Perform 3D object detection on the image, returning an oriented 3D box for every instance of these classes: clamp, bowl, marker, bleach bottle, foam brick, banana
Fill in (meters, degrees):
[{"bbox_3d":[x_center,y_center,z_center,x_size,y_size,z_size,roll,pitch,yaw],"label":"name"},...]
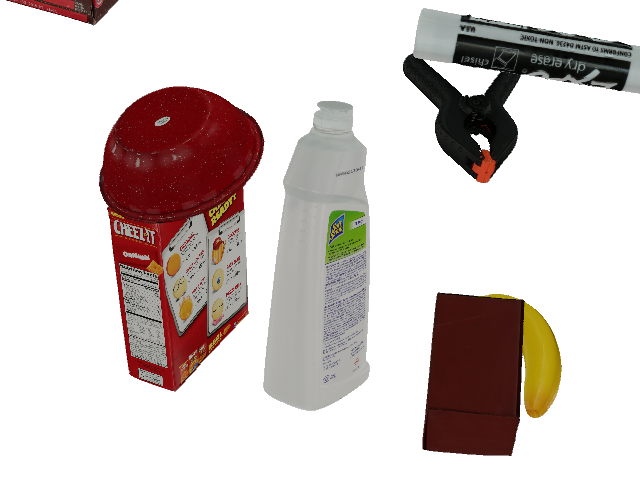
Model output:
[{"bbox_3d":[0.137,-0.127,1.038,0.120,0.039,0.171,4,45,4],"label":"clamp"},{"bbox_3d":[-0.136,-0.091,0.981,0.162,0.162,0.055,0,-41,18],"label":"bowl"},{"bbox_3d":[0.096,-0.068,0.399,0.121,0.020,0.020,11,1,6],"label":"marker"},{"bbox_3d":[0.006,0.009,0.880,0.068,0.251,0.102,18,24,29],"label":"bleach bottle"},{"bbox_3d":[0.088,0.076,0.609,0.051,0.078,0.053,6,-35,7],"label":"foam brick"},{"bbox_3d":[0.217,0.112,1.135,0.069,0.037,0.198,-26,35,2],"label":"banana"}]

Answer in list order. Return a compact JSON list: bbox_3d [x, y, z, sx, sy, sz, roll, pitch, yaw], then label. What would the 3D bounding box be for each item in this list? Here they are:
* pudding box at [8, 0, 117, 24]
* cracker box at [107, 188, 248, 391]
[{"bbox_3d":[-0.190,-0.213,0.811,0.090,0.039,0.113,17,38,4],"label":"pudding box"},{"bbox_3d":[-0.148,0.026,1.146,0.072,0.214,0.164,14,34,23],"label":"cracker box"}]
